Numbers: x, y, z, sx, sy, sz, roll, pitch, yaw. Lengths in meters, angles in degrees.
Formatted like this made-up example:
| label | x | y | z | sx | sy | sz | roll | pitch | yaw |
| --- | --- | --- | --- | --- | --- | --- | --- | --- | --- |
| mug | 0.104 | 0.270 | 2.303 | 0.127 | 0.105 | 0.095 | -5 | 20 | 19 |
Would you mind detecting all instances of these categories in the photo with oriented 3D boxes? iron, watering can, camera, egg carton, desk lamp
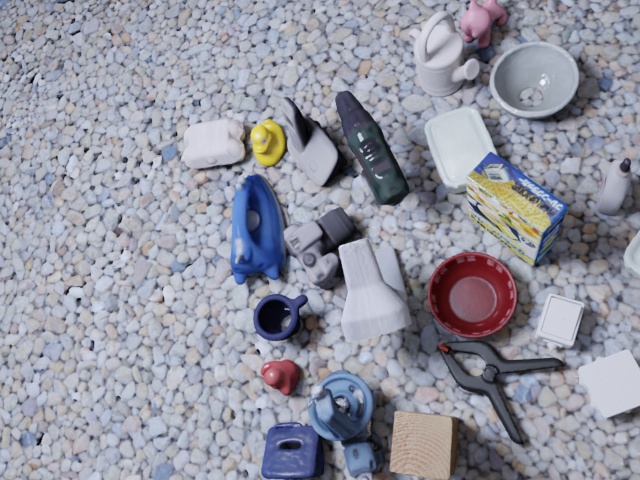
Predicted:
| label | x | y | z | sx | sy | sz | roll | pitch | yaw |
| --- | --- | --- | --- | --- | --- | --- | --- | --- | --- |
| iron | -0.148 | -0.044 | 1.193 | 0.118 | 0.142 | 0.258 | -9 | 71 | 13 |
| watering can | 0.247 | -0.380 | 1.155 | 0.172 | 0.194 | 0.101 | 20 | 80 | 21 |
| camera | 0.011 | 0.004 | 1.155 | 0.137 | 0.101 | 0.143 | -36 | 67 | 3 |
| egg carton | -0.242 | -0.218 | 1.312 | 0.150 | 0.069 | 0.107 | -8 | 71 | 13 |
| desk lamp | 0.093 | 0.092 | 1.044 | 0.117 | 0.214 | 0.203 | -17 | 70 | 11 |

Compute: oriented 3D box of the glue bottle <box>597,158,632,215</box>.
| label | x | y | z | sx | sy | sz | roll | pitch | yaw |
| --- | --- | --- | --- | --- | --- | --- | --- | --- | --- |
| glue bottle | 0.521 | -0.105 | 1.004 | 0.037 | 0.173 | 0.078 | 8 | 76 | 18 |

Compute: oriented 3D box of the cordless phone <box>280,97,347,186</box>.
| label | x | y | z | sx | sy | sz | roll | pitch | yaw |
| --- | --- | --- | --- | --- | --- | --- | --- | --- | --- |
| cordless phone | -0.025 | -0.206 | 1.184 | 0.094 | 0.185 | 0.147 | -42 | 67 | 1 |

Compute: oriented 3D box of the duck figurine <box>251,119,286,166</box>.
| label | x | y | z | sx | sy | sz | roll | pitch | yaw |
| --- | --- | --- | --- | --- | --- | --- | --- | --- | --- |
| duck figurine | -0.123 | -0.227 | 1.272 | 0.077 | 0.086 | 0.104 | 2 | 74 | 17 |

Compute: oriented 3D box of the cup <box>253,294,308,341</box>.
| label | x | y | z | sx | sy | sz | roll | pitch | yaw |
| --- | --- | --- | --- | --- | --- | --- | --- | --- | --- |
| cup | -0.064 | 0.151 | 1.135 | 0.118 | 0.095 | 0.091 | -36 | 67 | 3 |

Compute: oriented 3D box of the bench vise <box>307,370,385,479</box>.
| label | x | y | z | sx | sy | sz | roll | pitch | yaw |
| --- | --- | --- | --- | --- | --- | --- | --- | --- | --- |
| bench vise | 0.052 | 0.315 | 0.983 | 0.121 | 0.220 | 0.207 | -39 | 67 | 2 |

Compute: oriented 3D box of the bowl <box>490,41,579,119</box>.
| label | x | y | z | sx | sy | sz | roll | pitch | yaw |
| --- | --- | --- | --- | --- | --- | --- | --- | --- | --- |
| bowl | 0.425 | -0.306 | 1.146 | 0.167 | 0.075 | 0.167 | -5 | 72 | 15 |

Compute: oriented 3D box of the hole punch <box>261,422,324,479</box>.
| label | x | y | z | sx | sy | sz | roll | pitch | yaw |
| --- | --- | --- | --- | --- | --- | --- | --- | --- | --- |
| hole punch | -0.052 | 0.390 | 1.060 | 0.108 | 0.091 | 0.101 | -7 | 72 | 14 |

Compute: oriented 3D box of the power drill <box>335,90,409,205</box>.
| label | x | y | z | sx | sy | sz | roll | pitch | yaw |
| --- | --- | --- | --- | --- | --- | --- | --- | --- | --- |
| power drill | 0.106 | -0.158 | 1.119 | 0.075 | 0.209 | 0.229 | -29 | 68 | 6 |

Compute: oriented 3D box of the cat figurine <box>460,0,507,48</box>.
| label | x | y | z | sx | sy | sz | roll | pitch | yaw |
| --- | --- | --- | --- | --- | --- | --- | --- | --- | --- |
| cat figurine | 0.337 | -0.467 | 1.197 | 0.067 | 0.118 | 0.128 | 31 | 84 | 22 |

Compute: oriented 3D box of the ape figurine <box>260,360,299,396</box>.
| label | x | y | z | sx | sy | sz | roll | pitch | yaw |
| --- | --- | --- | --- | --- | --- | --- | --- | --- | --- |
| ape figurine | -0.082 | 0.264 | 1.107 | 0.076 | 0.092 | 0.077 | -32 | 68 | 5 |
